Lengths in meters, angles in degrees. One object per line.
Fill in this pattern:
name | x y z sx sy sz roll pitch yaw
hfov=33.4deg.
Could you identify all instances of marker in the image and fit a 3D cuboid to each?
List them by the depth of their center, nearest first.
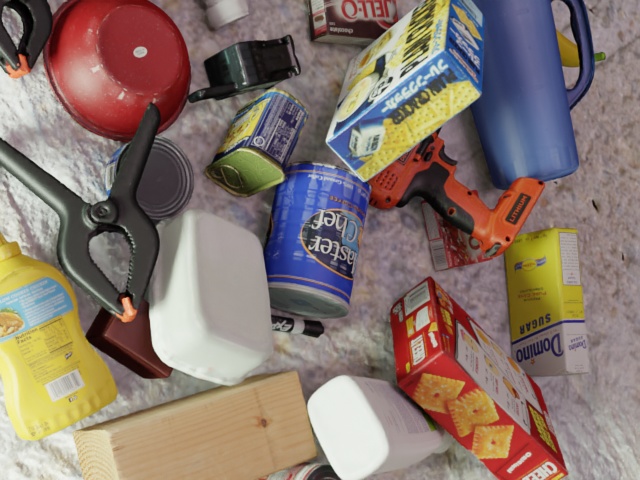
marker | -0.047 0.088 1.131 0.120 0.020 0.020 12 75 -31

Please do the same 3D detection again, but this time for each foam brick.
foam brick | -0.175 0.092 1.027 0.078 0.051 0.053 38 62 -23

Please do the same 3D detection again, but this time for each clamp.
clamp | -0.197 -0.029 0.999 0.164 0.036 0.210 -22 80 -18
clamp | -0.304 -0.241 1.008 0.120 0.039 0.171 3 80 -32

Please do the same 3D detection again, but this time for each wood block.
wood block | -0.117 0.197 1.023 0.205 0.090 0.091 -13 88 -34

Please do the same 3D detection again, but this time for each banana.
banana | 0.289 -0.294 1.395 0.198 0.070 0.037 51 31 4

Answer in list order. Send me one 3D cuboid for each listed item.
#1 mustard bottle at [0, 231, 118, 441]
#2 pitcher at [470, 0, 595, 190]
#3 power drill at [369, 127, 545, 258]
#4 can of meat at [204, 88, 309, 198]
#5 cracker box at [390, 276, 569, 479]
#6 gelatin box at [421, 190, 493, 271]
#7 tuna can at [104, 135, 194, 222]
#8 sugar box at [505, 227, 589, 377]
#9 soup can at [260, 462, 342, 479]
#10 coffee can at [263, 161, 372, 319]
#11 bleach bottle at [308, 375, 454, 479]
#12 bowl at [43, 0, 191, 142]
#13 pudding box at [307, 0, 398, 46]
mustard bottle | -0.263 0.077 0.966 0.096 0.058 0.191 -26 96 -30
pitcher | 0.250 -0.192 1.312 0.144 0.149 0.243 -18 95 -48
power drill | 0.162 -0.081 1.241 0.187 0.057 0.184 31 73 3
can of meat | -0.064 -0.100 1.106 0.057 0.102 0.084 34 62 -23
cracker box | 0.171 0.164 1.185 0.213 0.072 0.164 45 19 -19
gelatin box | 0.165 -0.012 1.284 0.073 0.030 0.089 -10 87 -35
tuna can | -0.171 -0.060 1.066 0.086 0.034 0.086 6 78 -33
sugar box | 0.275 0.078 1.303 0.048 0.094 0.176 5 78 -32
soup can | -0.017 0.257 1.070 0.068 0.102 0.068 7 77 -33
coffee can | -0.007 0.001 1.123 0.102 0.103 0.140 22 70 -29
bleach bottle | 0.085 0.198 1.122 0.250 0.068 0.103 19 37 -58
bowl | -0.190 -0.182 1.064 0.161 0.055 0.162 6 79 -32
pudding box | 0.038 -0.274 1.241 0.113 0.039 0.090 -4 84 -34
